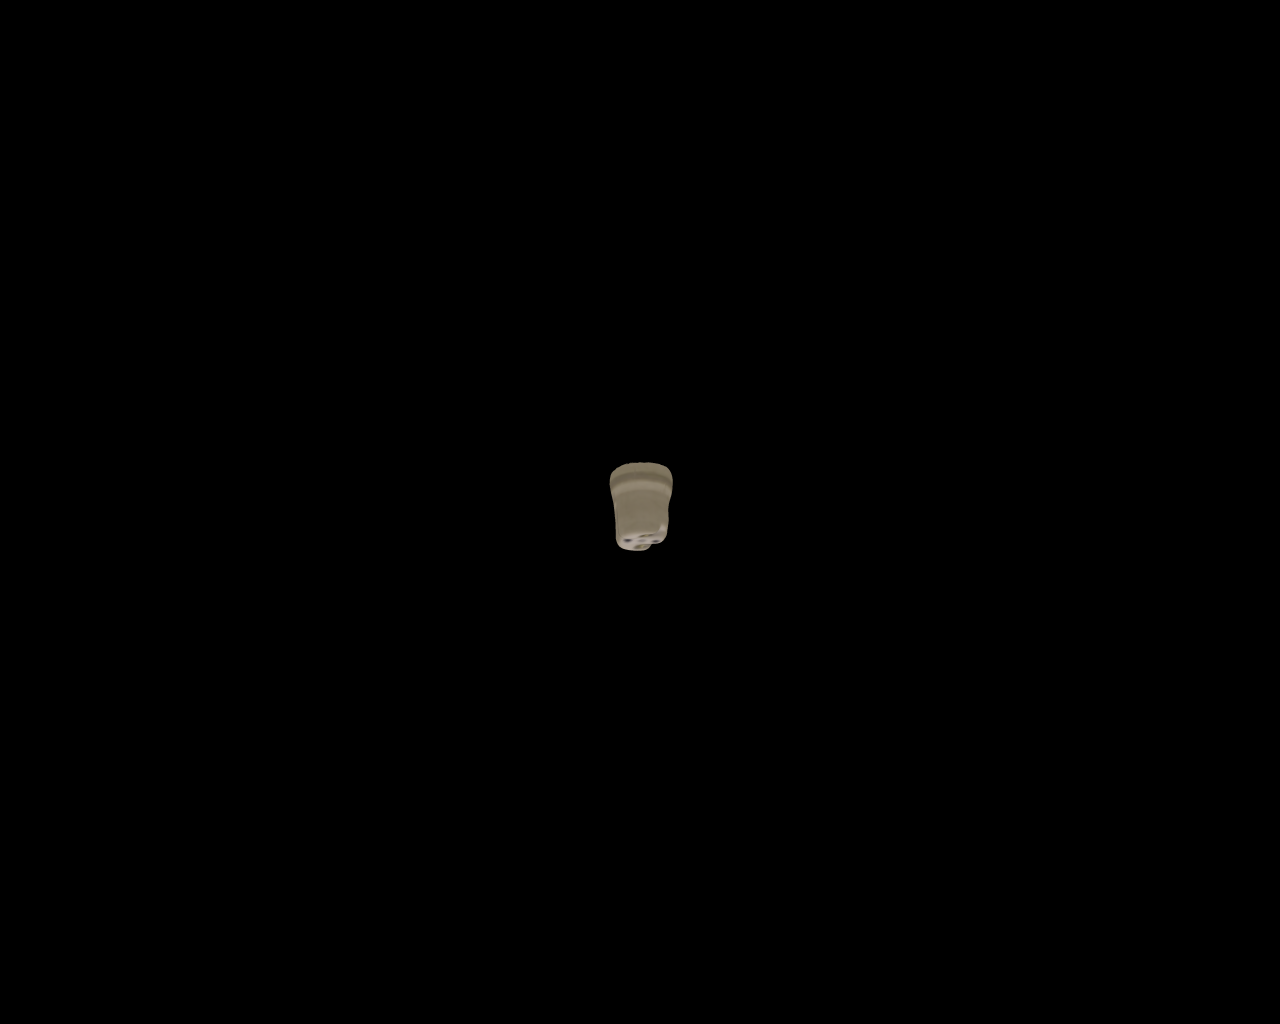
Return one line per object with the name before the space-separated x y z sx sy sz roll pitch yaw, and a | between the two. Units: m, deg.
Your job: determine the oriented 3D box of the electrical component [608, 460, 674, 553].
electrical component | 0.001 -0.003 0.650 0.040 0.046 0.040 0 -24 0
